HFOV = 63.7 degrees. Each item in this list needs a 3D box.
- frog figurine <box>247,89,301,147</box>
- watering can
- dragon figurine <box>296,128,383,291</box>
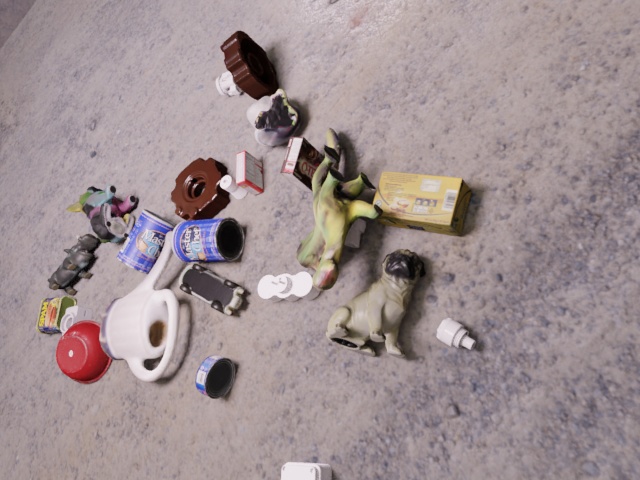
[{"bbox_3d":[-0.120,-0.295,1.279,0.159,0.122,0.138,-175,100,-70],"label":"frog figurine"},{"bbox_3d":[-0.422,0.162,1.245,0.223,0.103,0.353,-12,70,28],"label":"watering can"},{"bbox_3d":[0.003,-0.053,1.057,0.239,0.121,0.420,-56,23,26],"label":"dragon figurine"}]
